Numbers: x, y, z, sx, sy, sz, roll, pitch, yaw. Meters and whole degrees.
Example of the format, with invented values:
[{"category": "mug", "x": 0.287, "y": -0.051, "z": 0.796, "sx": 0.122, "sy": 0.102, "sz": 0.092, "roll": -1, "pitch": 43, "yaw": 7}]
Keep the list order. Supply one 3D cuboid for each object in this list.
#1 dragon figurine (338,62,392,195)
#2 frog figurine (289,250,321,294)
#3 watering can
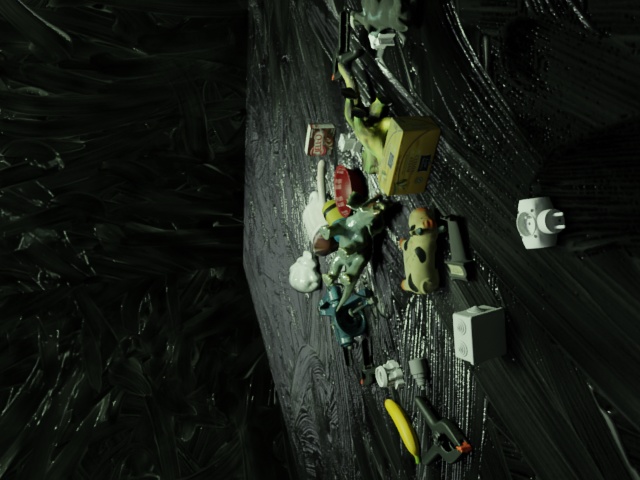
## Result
[{"category": "dragon figurine", "x": 0.120, "y": -0.280, "z": 1.379, "sx": 0.237, "sy": 0.122, "sz": 0.420, "roll": 90, "pitch": 165, "yaw": -47}, {"category": "frog figurine", "x": -0.055, "y": 0.129, "z": 2.069, "sx": 0.139, "sy": 0.124, "sz": 0.156, "roll": 30, "pitch": 122, "yaw": 29}, {"category": "watering can", "x": 0.005, "y": -0.090, "z": 1.796, "sx": 0.339, "sy": 0.104, "sz": 0.229, "roll": 101, "pitch": 155, "yaw": -47}]
